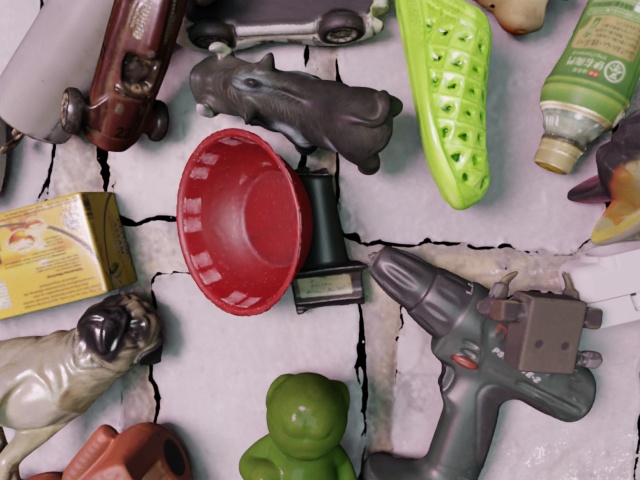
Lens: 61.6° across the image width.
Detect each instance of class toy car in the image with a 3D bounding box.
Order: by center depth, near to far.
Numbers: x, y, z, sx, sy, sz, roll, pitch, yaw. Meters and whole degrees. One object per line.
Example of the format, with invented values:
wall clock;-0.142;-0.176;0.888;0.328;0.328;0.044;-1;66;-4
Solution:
toy car;-0.147;-0.155;0.436;0.202;0.089;0.053;-55;50;32
toy car;-0.039;-0.212;0.483;0.202;0.056;0.073;-2;88;4

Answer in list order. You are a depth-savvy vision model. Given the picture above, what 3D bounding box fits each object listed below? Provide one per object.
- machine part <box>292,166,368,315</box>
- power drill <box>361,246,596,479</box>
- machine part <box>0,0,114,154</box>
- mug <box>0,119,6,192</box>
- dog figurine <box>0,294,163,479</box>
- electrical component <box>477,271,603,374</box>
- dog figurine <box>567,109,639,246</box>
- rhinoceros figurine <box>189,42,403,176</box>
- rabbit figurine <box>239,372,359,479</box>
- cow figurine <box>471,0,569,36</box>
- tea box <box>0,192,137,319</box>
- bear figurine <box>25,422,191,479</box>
machine part;-0.001;-0.002;0.507;0.084;0.039;0.138;-10;96;14
power drill;0.113;0.139;0.494;0.232;0.086;0.207;25;89;0
machine part;-0.215;-0.171;0.475;0.079;0.079;0.243;43;108;0
mug;-0.354;-0.087;0.507;0.110;0.081;0.107;0;105;1
dog figurine;-0.261;0.113;0.523;0.173;0.121;0.190;30;60;33
electrical component;0.183;0.067;0.442;0.102;0.045;0.078;0;100;-13
dog figurine;0.330;-0.037;0.439;0.219;0.108;0.191;-19;123;21
rhinoceros figurine;-0.025;-0.112;0.459;0.191;0.112;0.073;22;102;23
rabbit figurine;-0.007;0.182;0.464;0.121;0.159;0.170;10;114;2
cow figurine;0.178;-0.266;0.428;0.127;0.085;0.194;5;115;4
tea box;-0.277;0.019;0.514;0.170;0.068;0.098;-12;94;5
bear figurine;-0.225;0.252;0.502;0.196;0.132;0.120;-25;104;0
